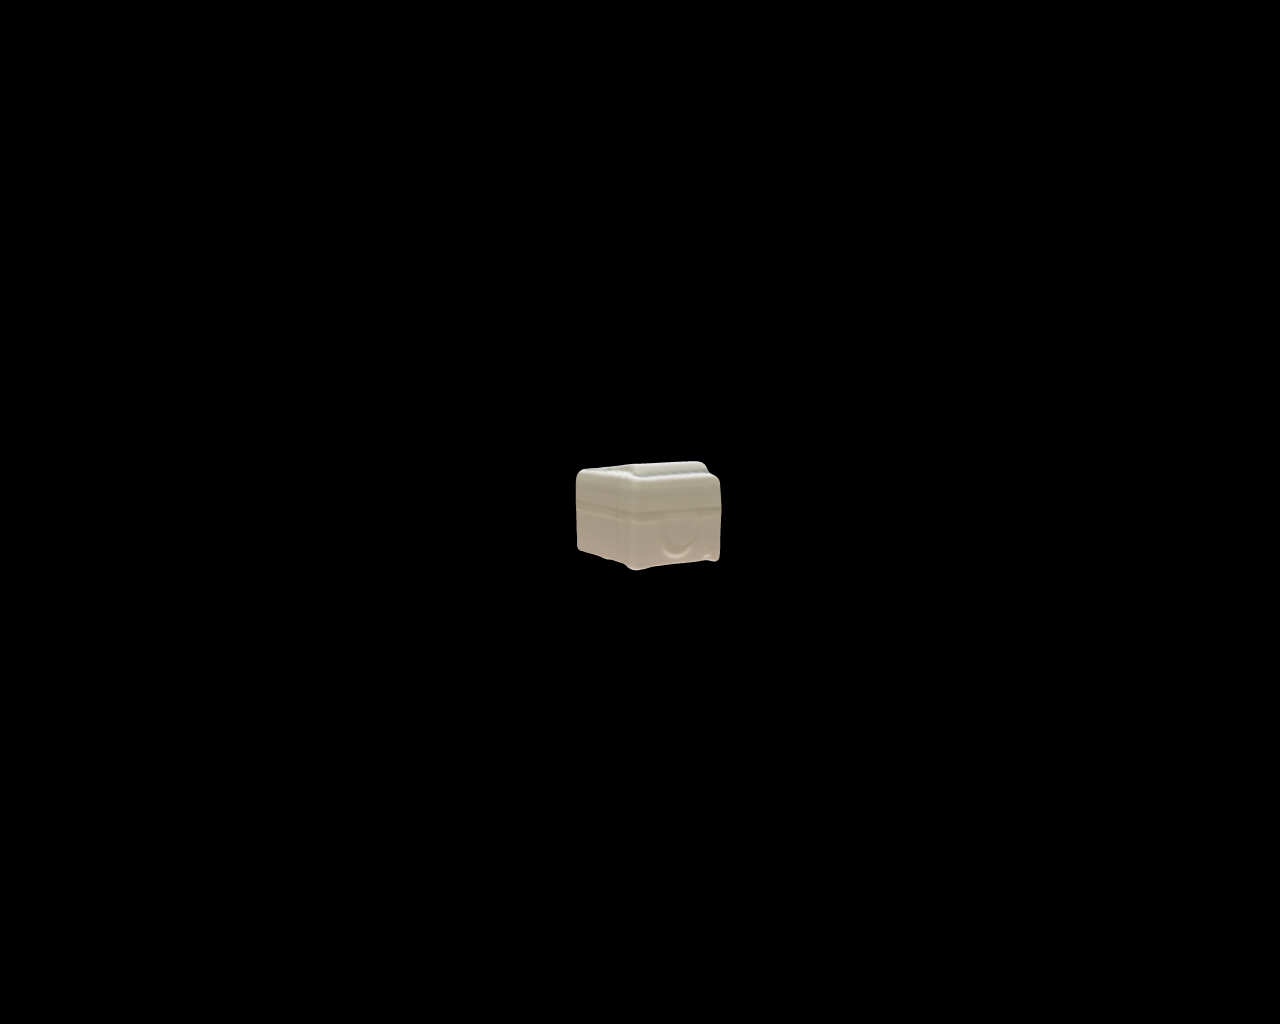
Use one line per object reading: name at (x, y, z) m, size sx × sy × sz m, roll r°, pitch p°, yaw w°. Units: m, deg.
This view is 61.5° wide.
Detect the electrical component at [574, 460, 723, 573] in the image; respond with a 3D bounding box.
electrical component at (0.001, -0.003, 0.650) m, size 0.062 × 0.061 × 0.096 m, roll -4°, pitch 8°, yaw -27°
